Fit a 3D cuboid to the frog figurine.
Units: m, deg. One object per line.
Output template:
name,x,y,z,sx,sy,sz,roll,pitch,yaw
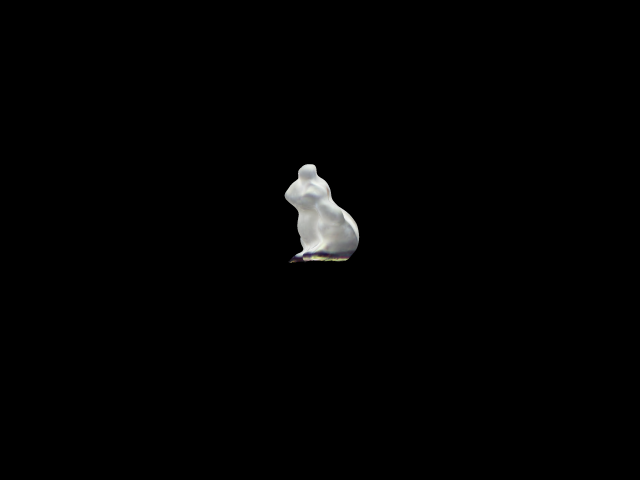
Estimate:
frog figurine,0.003,-0.043,0.850,0.123,0.160,0.136,1,-6,-5
